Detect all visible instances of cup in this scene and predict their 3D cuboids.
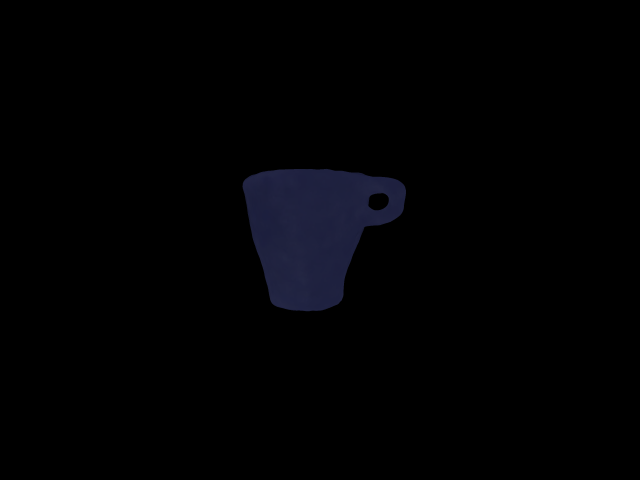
[{"bbox_3d":[0.004,0.001,0.400,0.117,0.095,0.092,0,0,25],"label":"cup"}]
